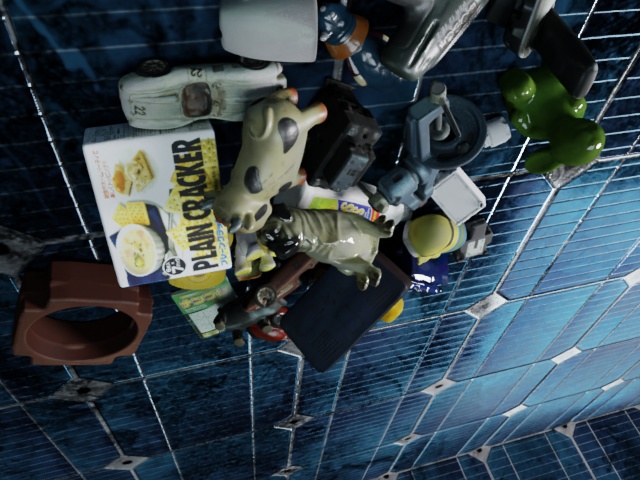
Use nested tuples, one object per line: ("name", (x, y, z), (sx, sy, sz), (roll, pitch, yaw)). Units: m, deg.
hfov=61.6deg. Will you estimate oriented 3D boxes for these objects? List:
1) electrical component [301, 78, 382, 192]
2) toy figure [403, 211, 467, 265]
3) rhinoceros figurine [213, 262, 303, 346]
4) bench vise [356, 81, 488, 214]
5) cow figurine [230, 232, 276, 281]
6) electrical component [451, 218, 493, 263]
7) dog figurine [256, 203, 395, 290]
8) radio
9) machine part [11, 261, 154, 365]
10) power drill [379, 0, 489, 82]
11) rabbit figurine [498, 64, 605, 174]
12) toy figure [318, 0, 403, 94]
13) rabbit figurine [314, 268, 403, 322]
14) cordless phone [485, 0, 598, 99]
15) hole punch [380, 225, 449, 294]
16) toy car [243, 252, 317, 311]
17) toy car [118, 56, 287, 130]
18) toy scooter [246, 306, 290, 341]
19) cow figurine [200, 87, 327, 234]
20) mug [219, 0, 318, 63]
("electrical component", (0.021, -0.133, 0.725), (0.058, 0.134, 0.115), (7, 134, -32))
("toy figure", (0.217, -0.014, 0.976), (0.089, 0.082, 0.180), (-42, 157, 33))
("rhinoceros figurine", (-0.113, 0.117, 1.002), (0.190, 0.112, 0.073), (-35, 112, 21))
("bench vise", (0.148, -0.138, 0.771), (0.224, 0.129, 0.240), (-30, 160, 1))
("cow figurine", (-0.115, 0.007, 0.891), (0.068, 0.098, 0.167), (-8, 161, -24))
("electrical component", (0.304, -0.009, 1.081), (0.075, 0.048, 0.119), (-19, 143, -2))
("dog figurine", (-0.001, -0.006, 0.822), (0.191, 0.121, 0.172), (16, 168, -4))
("radio", (0.044, 0.117, 0.976), (0.229, 0.131, 0.073), (-48, 170, 13))
("machine part", (-0.399, 0.126, 0.905), (0.201, 0.087, 0.201), (6, 137, -33))
("power drill", (0.110, -0.307, 0.584), (0.207, 0.086, 0.232), (17, 112, -43))
("rabbit figurine", (0.347, -0.166, 0.799), (0.121, 0.170, 0.158), (-17, 143, -3))
("toy figure", (0.045, -0.239, 0.665), (0.058, 0.064, 0.154), (-3, 156, 45))
("rabbit figurine", (0.063, 0.117, 1.083), (0.162, 0.122, 0.173), (10, 151, -30))
("cordless phone", (0.282, -0.267, 0.632), (0.089, 0.184, 0.146), (-6, 142, -10))
("hole punch", (0.193, 0.039, 1.044), (0.142, 0.116, 0.092), (15, 123, -38))
("toy car", (-0.049, 0.053, 0.914), (0.202, 0.053, 0.089), (-45, -171, -18))
("toy car", (-0.139, -0.180, 0.657), (0.202, 0.056, 0.073), (-9, 142, -14))
("toy scooter", (-0.054, 0.173, 1.102), (0.135, 0.075, 0.183), (-8, 163, 44))
("cow figurine", (-0.076, -0.086, 0.675), (0.127, 0.086, 0.194), (-28, 150, -46))
("mug", (-0.058, -0.247, 0.591), (0.107, 0.081, 0.109), (-5, 148, -5))
